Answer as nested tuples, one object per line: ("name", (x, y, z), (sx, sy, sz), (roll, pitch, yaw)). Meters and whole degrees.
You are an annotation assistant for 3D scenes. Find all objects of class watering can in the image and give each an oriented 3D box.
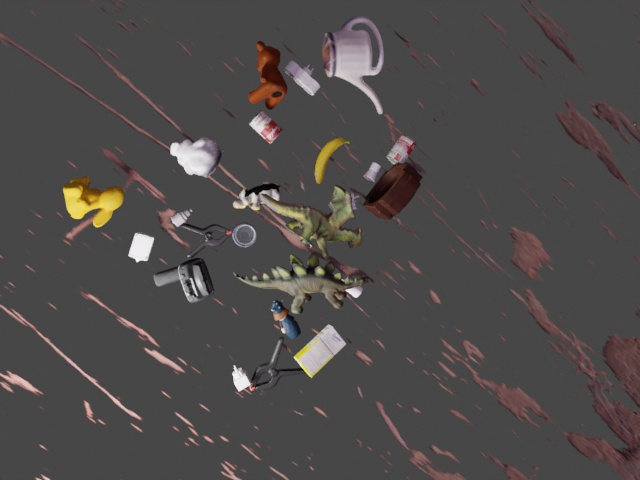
("watering can", (0.122, -0.616, 1.824), (0.225, 0.104, 0.347), (-6, 94, -10))

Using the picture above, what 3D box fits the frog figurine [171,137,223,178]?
("frog figurine", (-0.418, -0.289, 1.731), (0.158, 0.125, 0.136), (28, 108, -23))

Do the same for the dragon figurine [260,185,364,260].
("dragon figurine", (0.006, -0.091, 1.814), (0.244, 0.123, 0.405), (-47, 114, -8))
